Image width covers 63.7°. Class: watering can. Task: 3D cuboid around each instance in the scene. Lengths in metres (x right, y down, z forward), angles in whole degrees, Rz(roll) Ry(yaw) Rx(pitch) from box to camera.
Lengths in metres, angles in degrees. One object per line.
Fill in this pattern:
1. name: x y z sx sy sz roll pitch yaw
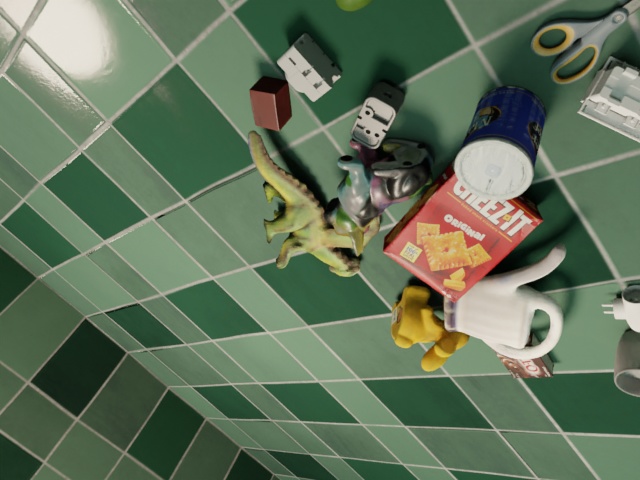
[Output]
1. watering can: 0.345 0.111 0.978 0.225 0.106 0.339 11 138 25

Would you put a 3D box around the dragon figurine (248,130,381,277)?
1. dragon figurine: 0.003 -0.053 1.060 0.242 0.125 0.400 -1 136 10
